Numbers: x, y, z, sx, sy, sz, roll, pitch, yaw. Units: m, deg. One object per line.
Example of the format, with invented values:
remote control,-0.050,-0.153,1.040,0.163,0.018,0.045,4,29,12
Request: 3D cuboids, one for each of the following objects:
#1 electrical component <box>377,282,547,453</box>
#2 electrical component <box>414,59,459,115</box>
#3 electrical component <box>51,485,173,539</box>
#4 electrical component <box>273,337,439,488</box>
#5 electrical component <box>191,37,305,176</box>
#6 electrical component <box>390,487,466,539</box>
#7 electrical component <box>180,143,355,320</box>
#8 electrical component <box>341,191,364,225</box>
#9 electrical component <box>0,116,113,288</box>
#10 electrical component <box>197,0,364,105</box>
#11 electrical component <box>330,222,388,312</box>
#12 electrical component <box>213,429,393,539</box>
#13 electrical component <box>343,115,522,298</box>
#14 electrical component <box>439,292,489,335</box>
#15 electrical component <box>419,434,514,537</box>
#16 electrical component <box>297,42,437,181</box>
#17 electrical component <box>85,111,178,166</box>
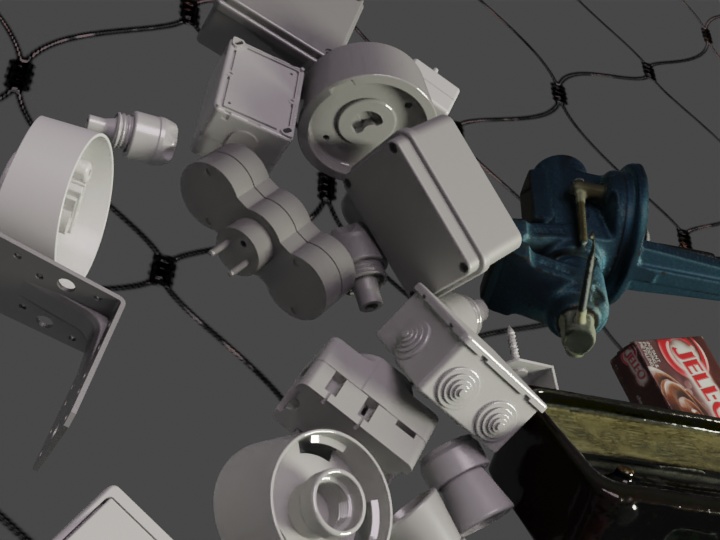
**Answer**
electrical component,0.065,0.066,0.719,0.100,0.048,0.099,42,4,-29
electrical component,0.049,-0.145,0.913,0.047,0.065,0.076,34,44,-7
electrical component,-0.134,0.159,0.553,0.062,0.061,0.096,43,44,2
electrical component,-0.001,0.093,0.703,0.089,0.050,0.055,38,45,-3
electrical component,-0.084,-0.122,0.806,0.062,0.061,0.096,22,47,-18
electrical component,0.050,0.177,0.680,0.065,0.044,0.044,52,45,4
electrical component,-0.074,-0.020,0.740,0.138,0.052,0.074,46,44,4
electrical component,0.018,-0.056,0.834,0.055,0.047,0.055,18,48,-22
electrical component,-0.185,-0.041,0.652,0.064,0.099,0.099,22,47,-10
electrical component,-0.064,-0.207,0.891,0.109,0.056,0.108,30,45,-11
electrical component,0.000,0.000,0.782,0.043,0.043,0.062,2,58,-33
electrical component,-0.032,0.145,0.649,0.099,0.064,0.099,19,58,-33
electrical component,0.049,-0.042,0.761,0.057,0.078,0.113,-28,87,-40
electrical component,0.070,0.037,0.801,0.062,0.043,0.043,-17,67,-43
electrical component,0.070,0.143,0.716,0.045,0.045,0.055,-11,63,-39
electrical component,0.004,-0.128,0.842,0.108,0.108,0.060,17,43,-23
electrical component,-0.161,-0.095,0.752,0.061,0.035,0.035,13,50,-23
